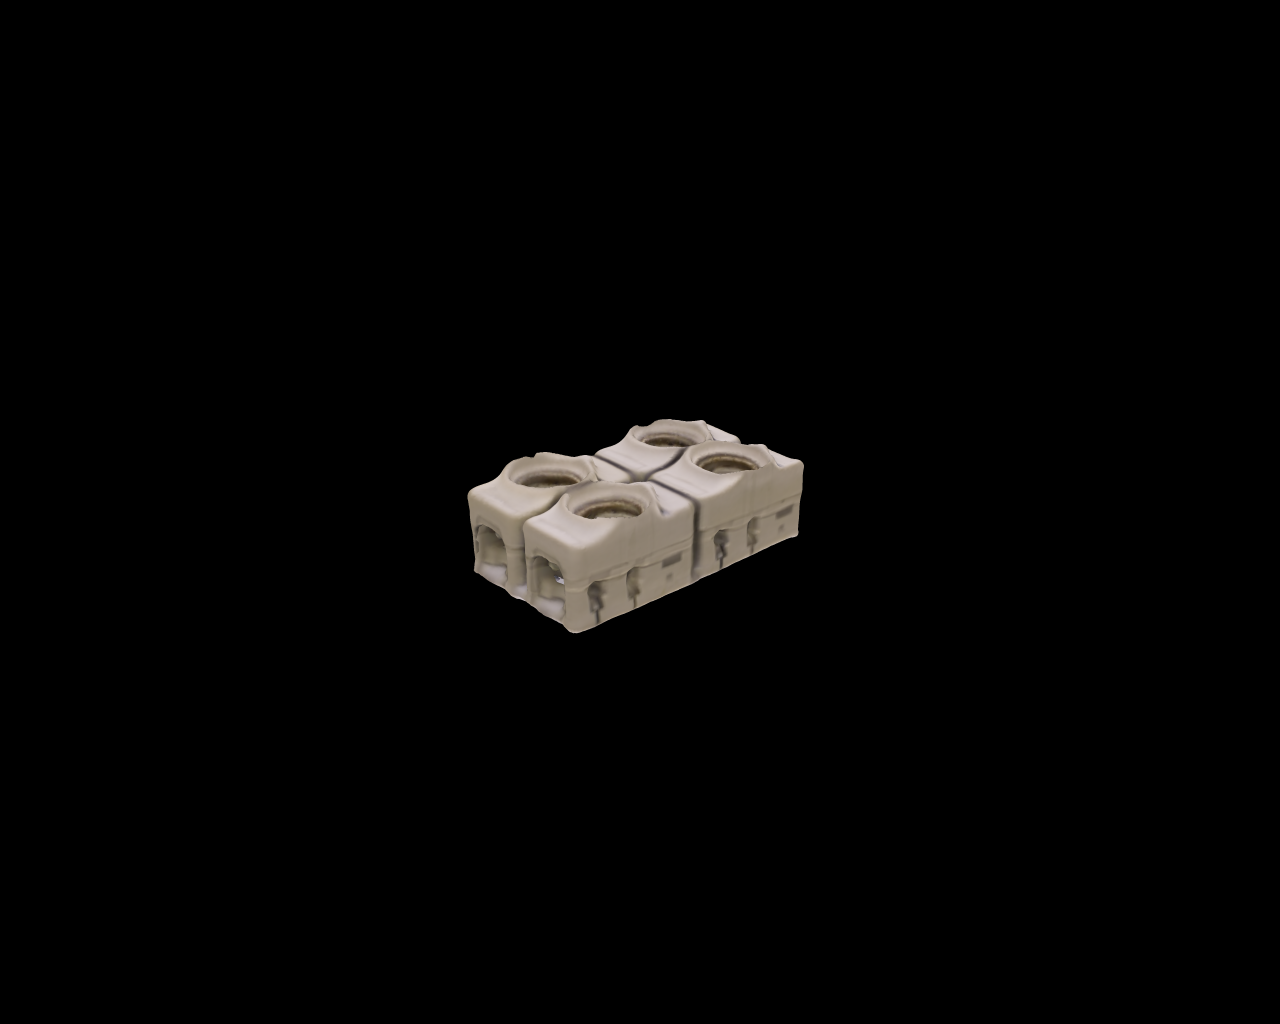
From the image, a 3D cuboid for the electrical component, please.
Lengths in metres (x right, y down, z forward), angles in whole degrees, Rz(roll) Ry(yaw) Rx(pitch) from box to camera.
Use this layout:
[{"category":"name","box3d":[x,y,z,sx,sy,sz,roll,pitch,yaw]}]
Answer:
[{"category":"electrical component","box3d":[0.001,-0.003,0.650,0.186,0.060,0.105,-20,32,-36]}]
